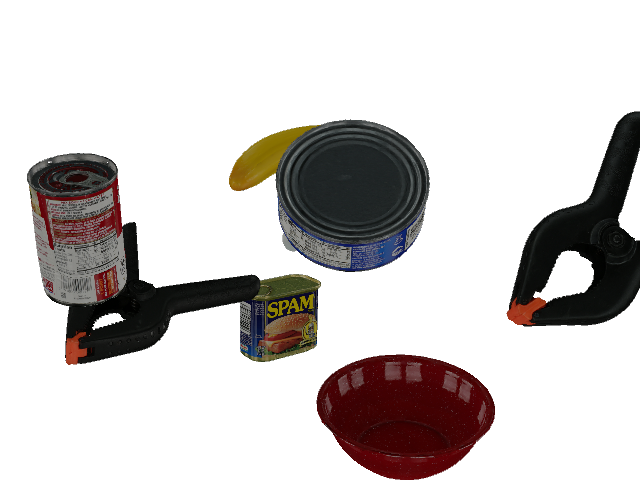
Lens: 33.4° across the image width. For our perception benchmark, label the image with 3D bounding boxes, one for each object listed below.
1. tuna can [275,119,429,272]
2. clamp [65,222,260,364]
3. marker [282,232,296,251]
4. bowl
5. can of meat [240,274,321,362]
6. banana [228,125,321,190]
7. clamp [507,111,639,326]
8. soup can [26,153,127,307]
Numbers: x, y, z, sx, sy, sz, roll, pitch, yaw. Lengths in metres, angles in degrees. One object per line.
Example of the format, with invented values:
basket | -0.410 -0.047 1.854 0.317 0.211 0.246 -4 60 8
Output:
tuna can | 0.018 -0.025 0.605 0.086 0.086 0.034 0 -34 0
clamp | -0.180 0.051 1.023 0.165 0.036 0.209 26 35 24
marker | 0.015 -0.013 0.835 0.020 0.020 0.121 0 -13 -42
bowl | 0.077 0.169 0.979 0.162 0.055 0.162 0 27 0
can of meat | -0.050 0.093 1.291 0.101 0.084 0.058 -10 19 -36
banana | -0.016 -0.089 1.110 0.197 0.037 0.070 -8 46 -31
clamp | 0.201 0.007 0.708 0.120 0.171 0.039 42 -11 12
soup can | -0.188 -0.008 0.831 0.068 0.102 0.068 0 30 0
